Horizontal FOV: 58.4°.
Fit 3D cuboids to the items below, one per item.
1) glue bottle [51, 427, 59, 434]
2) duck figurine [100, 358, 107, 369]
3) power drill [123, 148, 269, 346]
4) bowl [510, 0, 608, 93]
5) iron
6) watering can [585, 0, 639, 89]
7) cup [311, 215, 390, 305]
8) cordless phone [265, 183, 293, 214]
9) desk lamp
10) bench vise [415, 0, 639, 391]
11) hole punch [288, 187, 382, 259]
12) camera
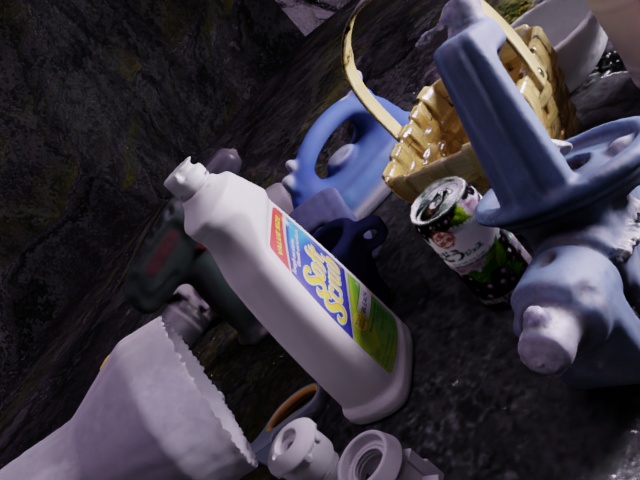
[{"bbox_3d":[-0.157,0.212,0.492,0.078,0.173,0.037,-26,27,41],"label":"glue bottle"},{"bbox_3d":[-0.305,0.215,0.900,0.104,0.086,0.077,-44,20,1],"label":"duck figurine"},{"bbox_3d":[-0.127,0.028,0.739,0.229,0.209,0.075,-45,20,0],"label":"power drill"},{"bbox_3d":[0.253,-0.201,0.643,0.167,0.075,0.167,-38,21,18],"label":"bowl"},{"bbox_3d":[0.027,-0.109,0.805,0.258,0.142,0.118,-50,21,-13],"label":"iron"},{"bbox_3d":[0.271,-0.232,0.492,0.101,0.194,0.172,-49,21,-11],"label":"watering can"},{"bbox_3d":[0.037,0.032,0.580,0.117,0.095,0.091,-35,22,25],"label":"cup"},{"bbox_3d":[-0.123,-0.052,0.921,0.147,0.185,0.094,-38,21,17],"label":"cordless phone"},{"bbox_3d":[-0.106,0.186,0.384,0.203,0.214,0.117,-48,20,-7],"label":"desk lamp"},{"bbox_3d":[0.138,-0.035,0.330,0.121,0.220,0.207,-34,23,27],"label":"bench vise"},{"bbox_3d":[0.006,0.003,0.702,0.108,0.091,0.101,-40,21,14],"label":"hole punch"},{"bbox_3d":[-0.218,0.108,0.918,0.137,0.101,0.142,-54,22,-23],"label":"camera"}]
